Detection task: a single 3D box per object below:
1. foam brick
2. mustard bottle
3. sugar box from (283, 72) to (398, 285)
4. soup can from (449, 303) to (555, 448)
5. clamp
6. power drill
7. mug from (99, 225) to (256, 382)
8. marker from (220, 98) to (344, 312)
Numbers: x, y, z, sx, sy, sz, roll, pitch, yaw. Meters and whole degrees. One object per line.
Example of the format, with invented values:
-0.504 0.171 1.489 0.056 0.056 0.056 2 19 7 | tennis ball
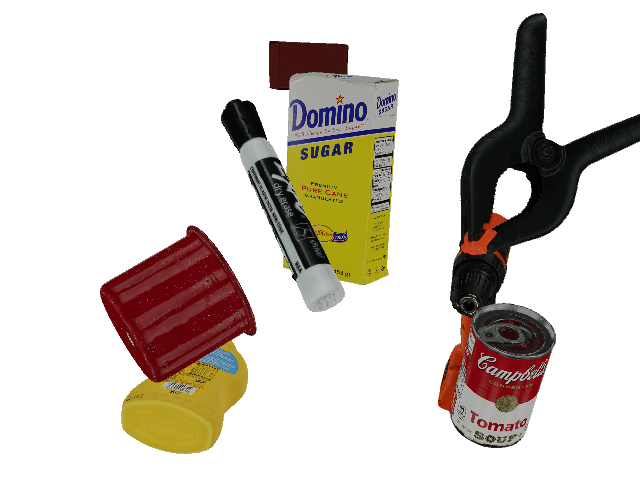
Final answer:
-0.013 -0.187 1.146 0.078 0.051 0.053 0 11 -13 | foam brick
-0.128 0.147 1.108 0.096 0.058 0.191 9 22 10 | mustard bottle
0.016 -0.056 0.937 0.093 0.176 0.048 10 17 34 | sugar box
0.148 0.112 0.881 0.068 0.102 0.068 6 34 -4 | soup can
0.159 -0.057 0.728 0.120 0.171 0.039 26 -5 2 | clamp
0.160 0.084 1.101 0.057 0.188 0.184 11 27 14 | power drill
-0.110 0.046 0.779 0.081 0.093 0.117 -31 27 -17 | mug
-0.020 -0.020 0.515 0.020 0.121 0.020 -20 -27 -11 | marker
